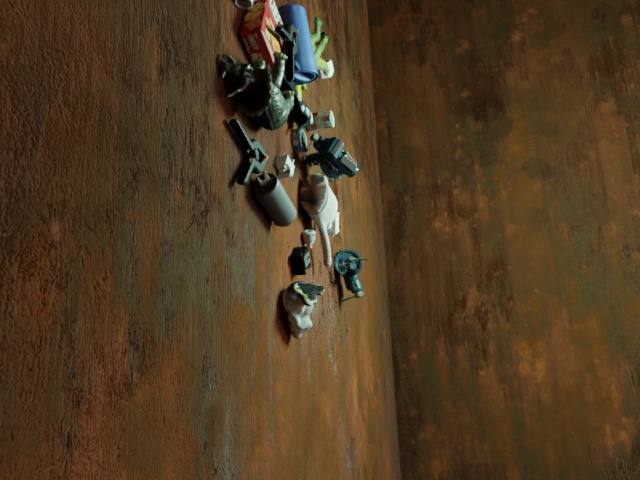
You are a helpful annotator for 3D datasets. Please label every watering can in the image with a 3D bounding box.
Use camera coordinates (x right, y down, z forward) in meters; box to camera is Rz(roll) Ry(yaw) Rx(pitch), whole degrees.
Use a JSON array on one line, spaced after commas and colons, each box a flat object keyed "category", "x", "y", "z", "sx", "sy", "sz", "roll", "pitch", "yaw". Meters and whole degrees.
[{"category": "watering can", "x": 0.006, "y": -0.093, "z": 1.854, "sx": 0.221, "sy": 0.104, "sz": 0.354, "roll": 49, "pitch": 36, "yaw": -63}]

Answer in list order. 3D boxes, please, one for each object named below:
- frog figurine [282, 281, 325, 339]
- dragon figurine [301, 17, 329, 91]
[{"category": "frog figurine", "x": -0.067, "y": 0.208, "z": 1.548, "sx": 0.140, "sy": 0.122, "sz": 0.157, "roll": -83, "pitch": -162, "yaw": -63}, {"category": "dragon figurine", "x": -0.050, "y": -0.680, "z": 1.954, "sx": 0.403, "sy": 0.122, "sz": 0.246, "roll": 53, "pitch": 51, "yaw": -59}]
